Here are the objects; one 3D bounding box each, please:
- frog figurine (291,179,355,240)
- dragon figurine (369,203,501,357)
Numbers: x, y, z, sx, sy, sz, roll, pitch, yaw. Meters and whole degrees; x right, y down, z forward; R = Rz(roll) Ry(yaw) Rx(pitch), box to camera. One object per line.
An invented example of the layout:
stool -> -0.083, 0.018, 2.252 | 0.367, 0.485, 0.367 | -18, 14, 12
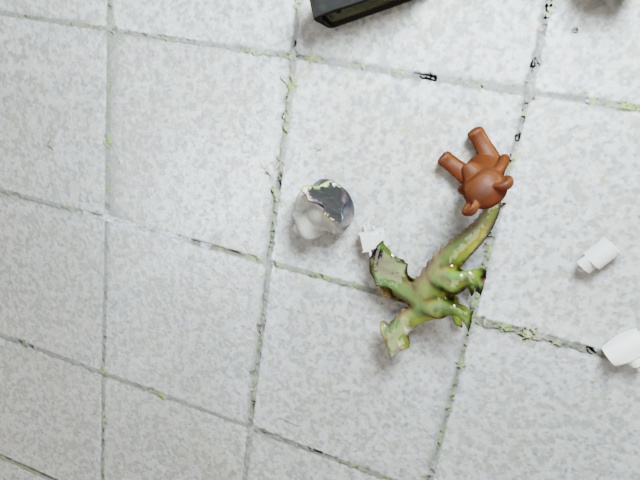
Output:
frog figurine -> 0.004, -0.059, 1.179 | 0.137, 0.125, 0.156 | 28, 149, 1
dragon figurine -> 0.221, 0.074, 1.104 | 0.243, 0.124, 0.404 | 14, 108, 14
